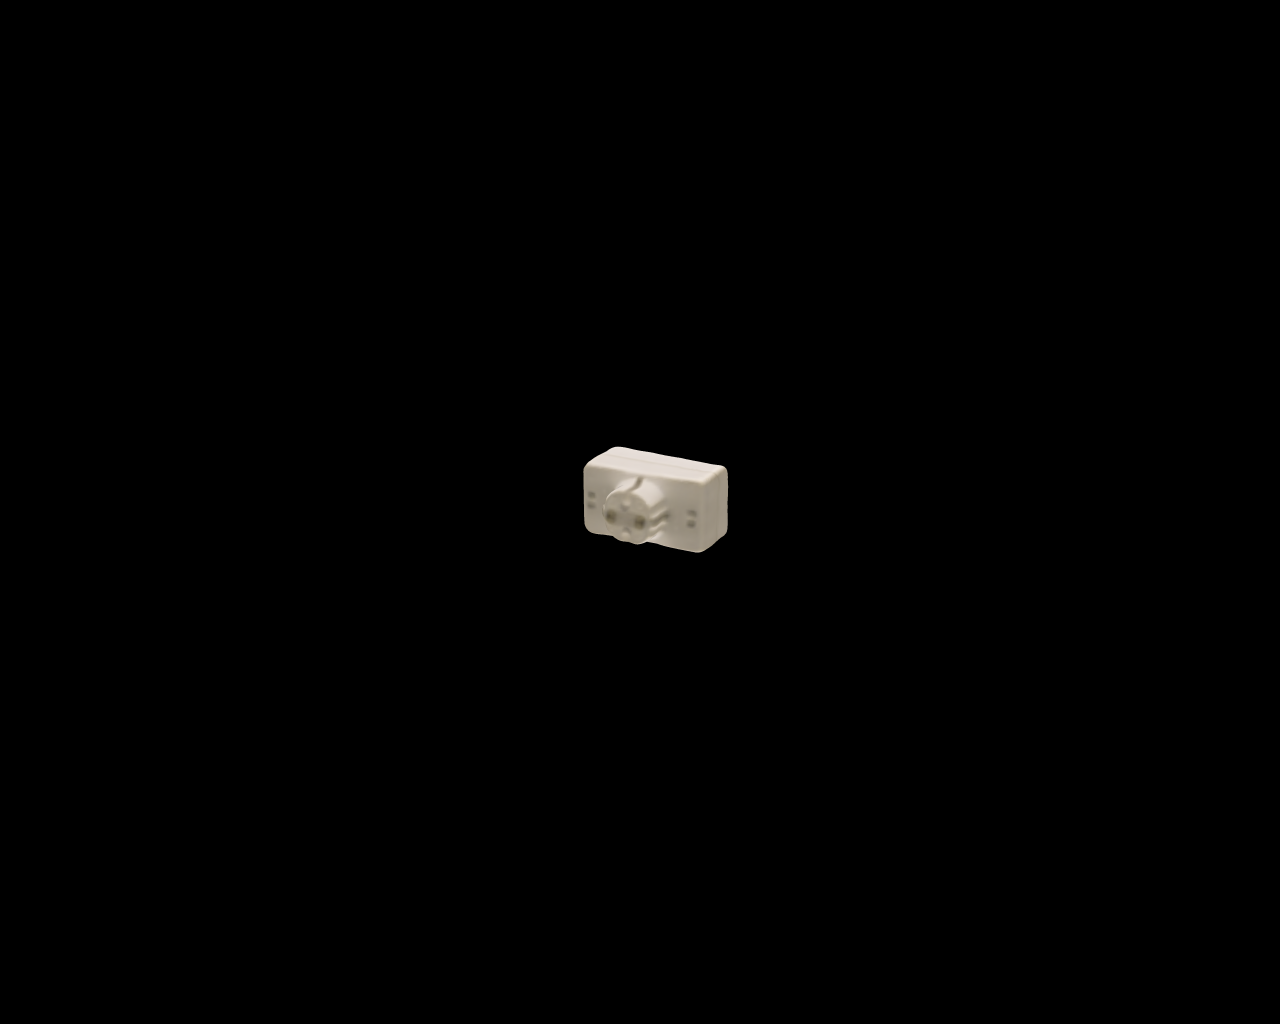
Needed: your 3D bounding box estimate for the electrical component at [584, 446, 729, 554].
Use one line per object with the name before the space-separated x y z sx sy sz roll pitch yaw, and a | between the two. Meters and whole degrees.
electrical component | 0.001 -0.003 0.650 0.083 0.047 0.076 11 23 27
